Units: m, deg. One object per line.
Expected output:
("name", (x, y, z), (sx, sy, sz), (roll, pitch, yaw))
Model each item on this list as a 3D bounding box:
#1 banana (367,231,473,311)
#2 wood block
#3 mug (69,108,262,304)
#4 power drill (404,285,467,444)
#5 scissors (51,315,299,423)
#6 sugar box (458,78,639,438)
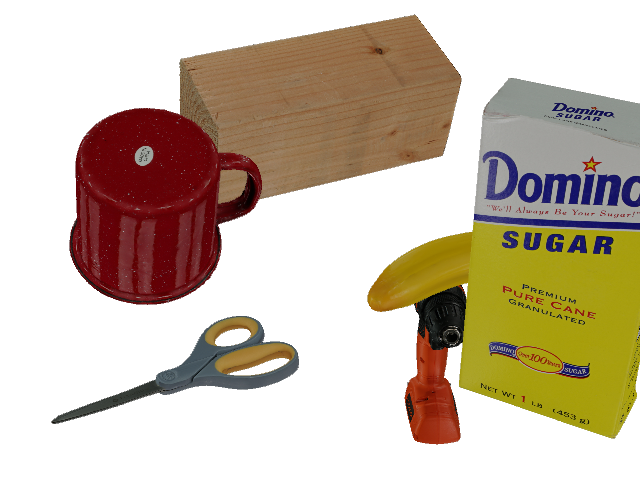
("banana", (0.124, 0.020, 0.790), (0.197, 0.037, 0.069), (-1, 36, -13))
("wood block", (-0.002, -0.107, 0.867), (0.205, 0.091, 0.090), (-14, -38, -19))
("mug", (-0.090, -0.025, 0.630), (0.117, 0.093, 0.082), (-9, -35, -17))
("power drill", (0.126, 0.121, 1.145), (0.057, 0.188, 0.184), (1, 23, 0))
("scissors", (-0.119, 0.102, 0.870), (0.201, 0.016, 0.096), (-8, 32, -13))
("sugar box", (0.125, 0.012, 0.547), (0.093, 0.176, 0.048), (16, 39, 24))
